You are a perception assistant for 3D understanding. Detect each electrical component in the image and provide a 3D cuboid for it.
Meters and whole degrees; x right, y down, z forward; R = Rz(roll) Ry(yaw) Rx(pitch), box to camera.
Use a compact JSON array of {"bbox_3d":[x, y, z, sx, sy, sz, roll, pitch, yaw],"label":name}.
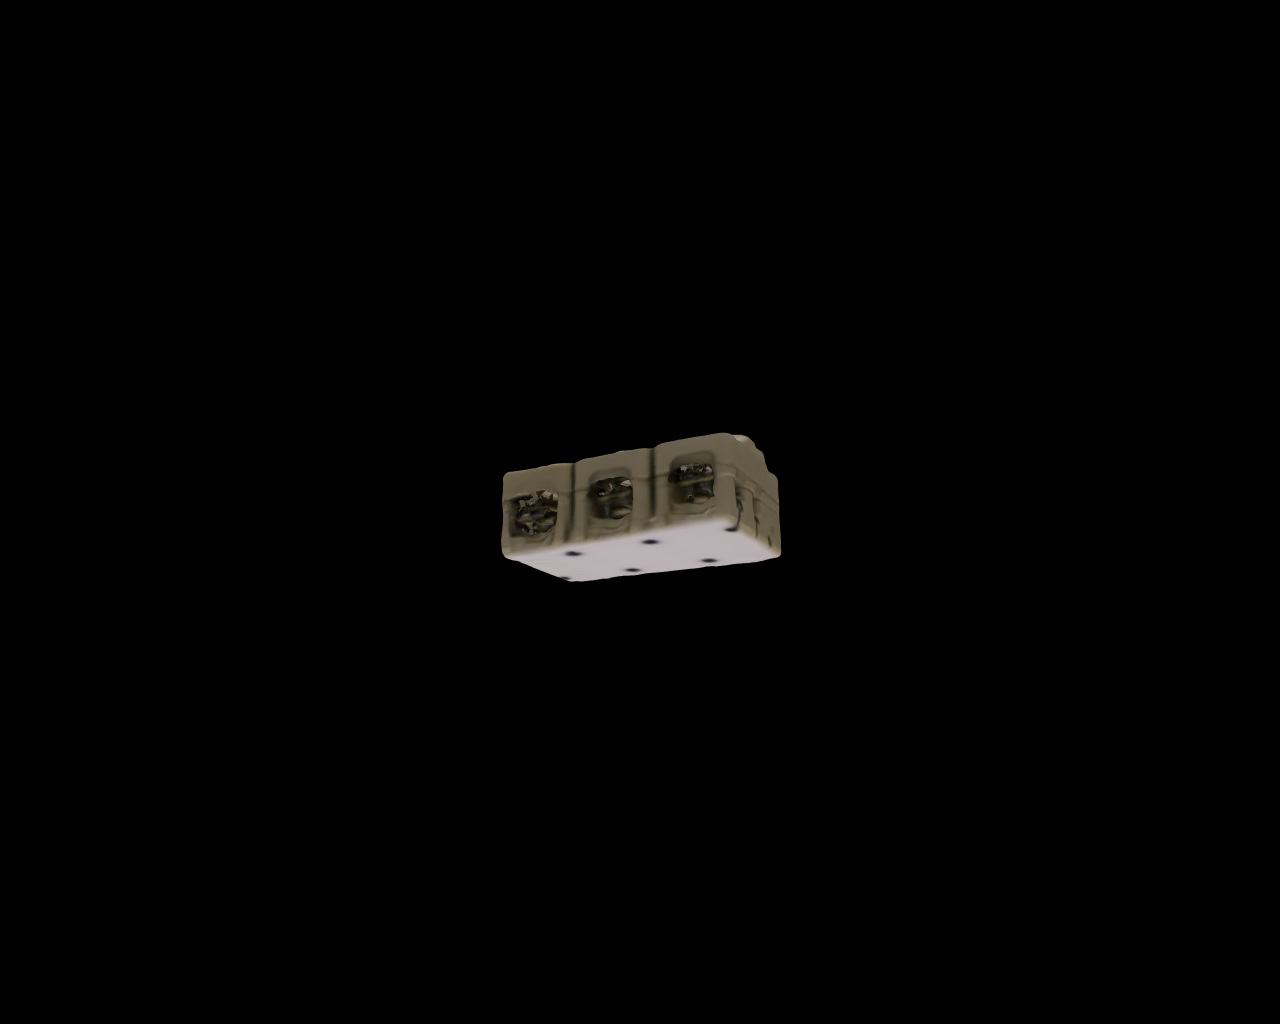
[{"bbox_3d":[0.001,-0.003,0.650,0.150,0.062,0.089,-8,-19,24],"label":"electrical component"}]
